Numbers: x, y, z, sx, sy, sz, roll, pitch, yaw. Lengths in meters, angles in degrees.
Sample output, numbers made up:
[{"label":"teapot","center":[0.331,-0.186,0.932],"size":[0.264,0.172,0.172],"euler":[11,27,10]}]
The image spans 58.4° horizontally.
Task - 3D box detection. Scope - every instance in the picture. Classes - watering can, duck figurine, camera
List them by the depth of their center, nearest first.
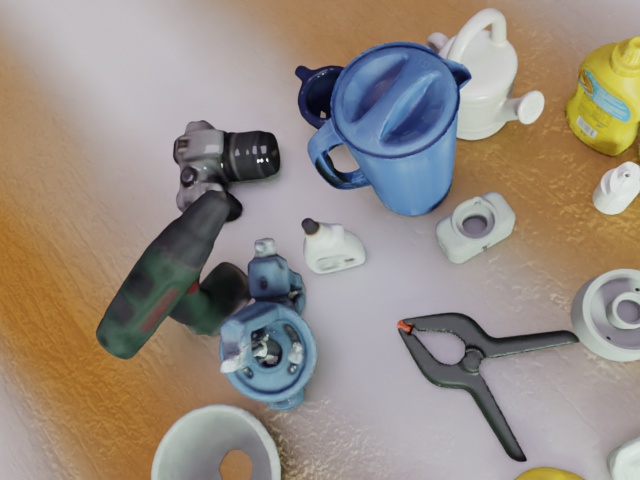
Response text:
[{"label":"duck figurine","center":[0.252,0.291,0.621],"size":[0.104,0.086,0.077],"euler":[-13,72,10]},{"label":"watering can","center":[0.201,-0.208,0.715],"size":[0.172,0.194,0.101],"euler":[23,81,19]},{"label":"camera","center":[-0.132,-0.106,0.817],"size":[0.136,0.101,0.143],"euler":[-5,74,12]}]

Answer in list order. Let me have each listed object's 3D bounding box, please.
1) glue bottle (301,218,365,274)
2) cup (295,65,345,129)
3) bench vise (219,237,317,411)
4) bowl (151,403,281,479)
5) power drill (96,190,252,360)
[{"label":"glue bottle","center":[0.007,0.003,0.715],"size":[0.078,0.173,0.037],"euler":[-13,72,10]},{"label":"cup","center":[0.014,-0.191,0.808],"size":[0.092,0.095,0.117],"euler":[-45,70,-1]},{"label":"bench vise","center":[-0.081,0.098,0.684],"size":[0.121,0.220,0.207],"euler":[-25,70,6]},{"label":"bowl","center":[-0.120,0.292,0.717],"size":[0.167,0.075,0.167],"euler":[-4,74,13]},{"label":"power drill","center":[-0.164,0.054,0.723],"size":[0.075,0.209,0.230],"euler":[40,87,20]}]
